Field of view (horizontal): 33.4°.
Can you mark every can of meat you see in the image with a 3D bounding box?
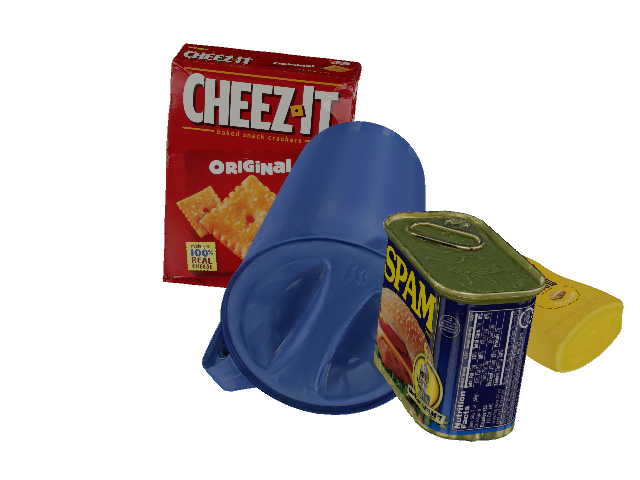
[{"bbox_3d":[0.066,0.042,0.546,0.057,0.084,0.102,-3,24,-17],"label":"can of meat"}]

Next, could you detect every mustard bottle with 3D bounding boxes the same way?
[{"bbox_3d":[0.178,0.051,0.997,0.096,0.058,0.192,-28,38,-31],"label":"mustard bottle"}]

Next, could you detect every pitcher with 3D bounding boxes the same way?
[{"bbox_3d":[0.008,0.009,0.775,0.149,0.145,0.242,9,28,4],"label":"pitcher"}]

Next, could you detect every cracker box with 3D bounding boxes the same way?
[{"bbox_3d":[-0.056,-0.060,0.973,0.164,0.214,0.072,6,23,2],"label":"cracker box"}]
